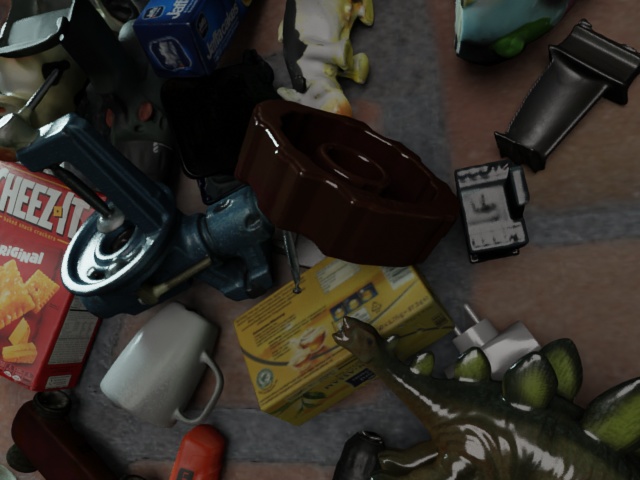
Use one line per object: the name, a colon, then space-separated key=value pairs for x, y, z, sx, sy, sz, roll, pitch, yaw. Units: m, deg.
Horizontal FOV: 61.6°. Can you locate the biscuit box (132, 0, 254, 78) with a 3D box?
biscuit box: x=-0.108 y=-0.245 z=0.532 sx=0.063 sy=0.059 sz=0.203 roll=6 pitch=56 yaw=16

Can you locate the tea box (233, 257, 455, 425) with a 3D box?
tea box: x=0.017 y=0.075 z=0.473 sx=0.170 sy=0.068 sz=0.098 roll=-34 pitch=50 yaw=11

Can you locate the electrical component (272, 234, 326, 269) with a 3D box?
electrical component: x=-0.001 y=-0.002 z=0.528 sx=0.094 sy=0.021 sz=0.063 roll=12 pitch=85 yaw=19

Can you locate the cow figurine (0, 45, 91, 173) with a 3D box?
cow figurine: x=-0.279 y=-0.154 z=0.545 sx=0.086 sy=0.127 sz=0.195 roll=-4 pitch=51 yaw=21

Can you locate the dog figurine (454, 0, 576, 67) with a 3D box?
dog figurine: x=0.221 y=-0.242 z=0.449 sx=0.219 sy=0.108 sz=0.191 roll=-4 pitch=63 yaw=13

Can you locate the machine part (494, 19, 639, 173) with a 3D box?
machine part: x=0.216 y=-0.123 z=0.475 sx=0.084 sy=0.039 sz=0.139 roll=42 pitch=93 yaw=13

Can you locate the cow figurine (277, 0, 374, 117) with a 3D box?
cow figurine: x=-0.004 y=-0.179 z=0.532 sx=0.098 sy=0.068 sz=0.167 roll=4 pitch=79 yaw=23

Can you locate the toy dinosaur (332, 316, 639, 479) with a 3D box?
toy dinosaur: x=0.202 y=0.201 z=0.382 sx=0.471 sy=0.105 sz=0.198 roll=41 pitch=98 yaw=2

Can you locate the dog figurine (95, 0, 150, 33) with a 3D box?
dog figurine: x=-0.217 y=-0.347 z=0.618 sx=0.121 sy=0.172 sz=0.190 roll=-11 pitch=46 yaw=51

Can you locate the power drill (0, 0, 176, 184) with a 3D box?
power drill: x=-0.202 y=-0.142 z=0.513 sx=0.086 sy=0.207 sz=0.232 roll=-8 pitch=67 yaw=20

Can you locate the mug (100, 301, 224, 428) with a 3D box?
mug: x=-0.140 y=0.120 z=0.522 sx=0.110 sy=0.080 sz=0.107 roll=24 pitch=79 yaw=25

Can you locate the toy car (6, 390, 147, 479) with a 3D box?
toy car: x=-0.243 y=0.237 z=0.548 sx=0.202 sy=0.053 sz=0.089 roll=33 pitch=99 yaw=21

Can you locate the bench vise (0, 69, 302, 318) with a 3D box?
bench vise: x=-0.144 y=-0.021 z=0.446 sx=0.224 sy=0.240 sz=0.129 roll=-17 pitch=46 yaw=21

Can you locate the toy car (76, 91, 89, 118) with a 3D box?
toy car: x=-0.357 y=-0.157 z=0.610 sx=0.103 sy=0.161 sz=0.109 roll=-15 pitch=67 yaw=50

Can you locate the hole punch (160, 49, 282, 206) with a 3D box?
hole punch: x=-0.089 y=-0.106 z=0.547 sx=0.116 sy=0.092 sz=0.142 roll=-16 pitch=73 yaw=-10

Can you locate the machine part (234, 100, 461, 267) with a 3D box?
machine part: x=0.022 y=-0.047 z=0.431 sx=0.179 sy=0.179 sz=0.056 roll=36 pitch=120 yaw=18

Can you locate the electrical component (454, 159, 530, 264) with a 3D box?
electrical component: x=0.140 y=-0.024 z=0.439 sx=0.048 sy=0.119 sz=0.075 roll=-11 pitch=81 yaw=14
